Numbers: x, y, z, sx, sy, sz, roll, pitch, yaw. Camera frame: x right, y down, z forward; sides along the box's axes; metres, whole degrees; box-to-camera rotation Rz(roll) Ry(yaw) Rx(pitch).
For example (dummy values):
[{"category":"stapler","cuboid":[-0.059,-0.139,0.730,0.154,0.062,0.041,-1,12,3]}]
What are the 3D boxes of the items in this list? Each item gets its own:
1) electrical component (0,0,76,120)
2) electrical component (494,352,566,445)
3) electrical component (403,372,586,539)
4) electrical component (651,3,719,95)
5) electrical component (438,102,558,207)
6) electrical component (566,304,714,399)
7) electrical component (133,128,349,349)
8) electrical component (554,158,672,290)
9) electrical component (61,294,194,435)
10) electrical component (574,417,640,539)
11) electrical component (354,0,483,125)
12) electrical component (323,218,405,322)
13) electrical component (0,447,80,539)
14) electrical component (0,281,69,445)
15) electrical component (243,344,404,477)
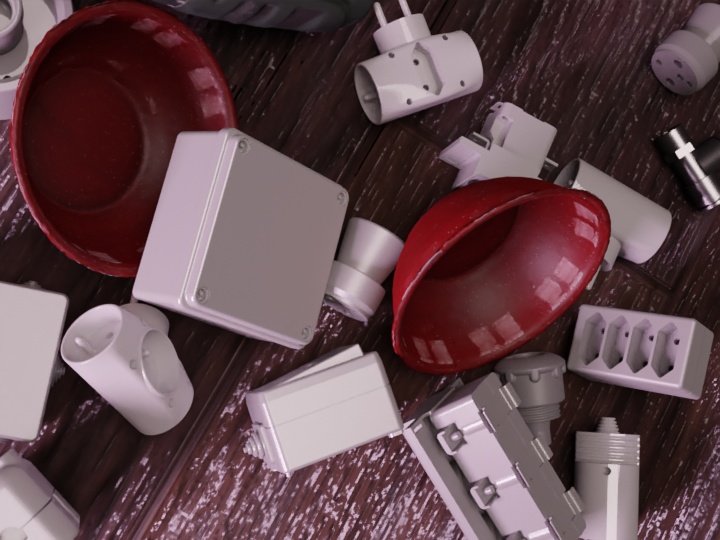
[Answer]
[{"category":"electrical component","cuboid":[-0.225,-0.151,0.654,0.108,0.060,0.108,2,83,-14]},{"category":"electrical component","cuboid":[0.117,0.088,0.727,0.048,0.048,0.062,-8,93,-15]},{"category":"electrical component","cuboid":[0.089,0.133,0.697,0.121,0.063,0.079,59,34,-2]},{"category":"electrical component","cuboid":[0.247,-0.161,0.787,0.055,0.045,0.045,-44,96,-15]},{"category":"electrical component","cuboid":[0.101,-0.077,0.742,0.081,0.042,0.063,27,74,-11]},{"category":"electrical component","cuboid":[0.199,0.060,0.740,0.076,0.083,0.047,27,75,-49]},{"category":"electrical component","cuboid":[-0.070,-0.018,0.658,0.109,0.056,0.108,25,76,-47]},{"category":"electrical component","cuboid":[0.166,-0.025,0.751,0.077,0.044,0.079,29,78,-10]},{"category":"electrical component","cuboid":[-0.137,0.047,0.656,0.044,0.077,0.079,-17,43,19]},{"category":"electrical component","cuboid":[0.168,0.141,0.733,0.043,0.043,0.081,5,83,-14]},{"category":"electrical component","cuboid":[0.033,-0.147,0.730,0.077,0.043,0.079,-21,90,-16]},{"category":"electrical component","cuboid":[0.000,0.000,0.704,0.045,0.045,0.055,31,78,-9]},{"category":"electrical component","cuboid":[-0.199,0.141,0.611,0.054,0.095,0.059,-42,95,-15]},{"category":"electrical component","cuboid":[-0.226,0.051,0.638,0.100,0.048,0.099,12,81,-13]},{"category":"electrical component","cuboid":[-0.031,0.088,0.678,0.096,0.062,0.061,-18,89,-16]}]
